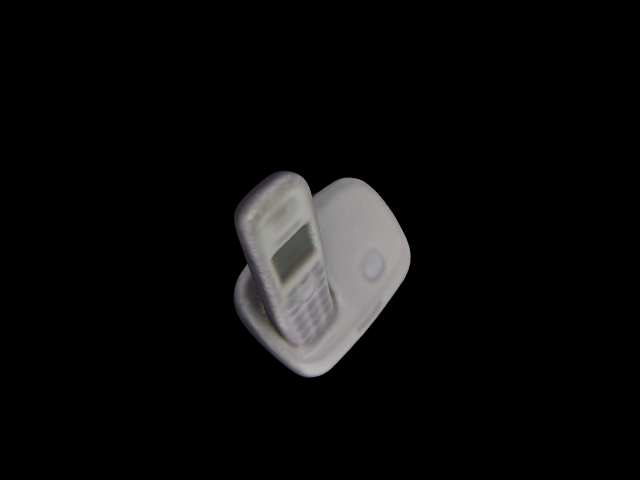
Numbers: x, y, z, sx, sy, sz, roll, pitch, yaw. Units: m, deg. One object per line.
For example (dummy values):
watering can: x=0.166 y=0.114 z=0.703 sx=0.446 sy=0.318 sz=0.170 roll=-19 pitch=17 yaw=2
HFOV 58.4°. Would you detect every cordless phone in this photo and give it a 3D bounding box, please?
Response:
cordless phone: x=0.004 y=0.001 z=0.400 sx=0.094 sy=0.185 sz=0.148 roll=32 pitch=64 yaw=18
